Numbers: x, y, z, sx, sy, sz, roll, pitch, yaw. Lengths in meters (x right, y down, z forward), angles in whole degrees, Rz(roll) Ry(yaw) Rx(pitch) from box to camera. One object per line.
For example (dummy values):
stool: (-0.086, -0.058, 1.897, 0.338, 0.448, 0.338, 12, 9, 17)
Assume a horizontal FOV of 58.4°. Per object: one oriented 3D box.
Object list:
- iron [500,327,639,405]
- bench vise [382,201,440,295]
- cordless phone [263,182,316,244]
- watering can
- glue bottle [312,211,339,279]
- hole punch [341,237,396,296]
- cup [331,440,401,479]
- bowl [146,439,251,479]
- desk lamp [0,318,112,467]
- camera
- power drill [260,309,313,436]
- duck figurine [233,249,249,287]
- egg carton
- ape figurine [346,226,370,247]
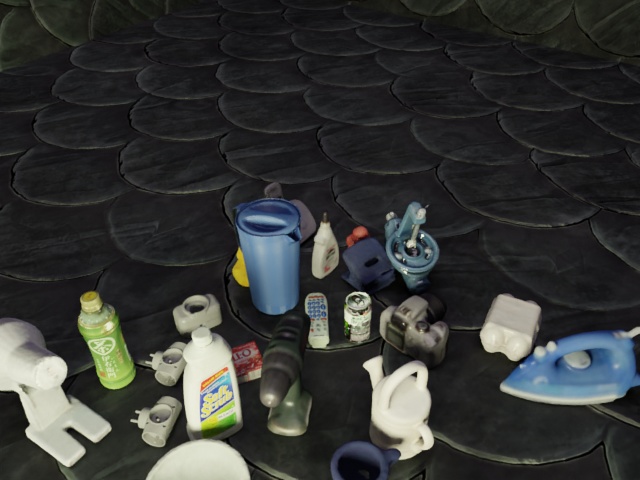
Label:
iron: (0.473, 0.224, 1.072, 0.258, 0.141, 0.118, -6, 39, -6)
bench vise: (0.188, -0.011, 1.302, 0.122, 0.220, 0.206, -23, 44, -25)
cordless phone: (-0.081, -0.072, 1.407, 0.093, 0.185, 0.148, 25, 46, 29)
watering can: (0.132, 0.272, 0.973, 0.172, 0.194, 0.101, 26, 46, 29)
glue bottle: (0.012, 0.005, 1.322, 0.037, 0.173, 0.078, 22, 45, 26)
hole punch: (0.115, 0.059, 1.319, 0.109, 0.091, 0.100, -28, 46, -29)
cup: (0.074, 0.380, 0.920, 0.118, 0.095, 0.091, -16, 41, -18)
bowl: (-0.189, 0.408, 0.905, 0.167, 0.075, 0.167, 0, 39, 0)
desk lamp: (-0.483, 0.251, 0.991, 0.202, 0.214, 0.118, 21, 44, 25)
camera: (0.214, 0.165, 1.179, 0.142, 0.101, 0.137, 31, 49, 33)
power drill: (-0.057, 0.244, 0.999, 0.075, 0.209, 0.229, 4, 39, 6)
duck figurine: (-0.168, 0.050, 1.338, 0.077, 0.086, 0.104, -7, 40, -8)
egg carton: (0.397, 0.178, 1.186, 0.107, 0.069, 0.150, 17, 42, 21)
ape figurine: (0.097, 0.005, 1.385, 0.076, 0.092, 0.077, -1, 39, -1)
